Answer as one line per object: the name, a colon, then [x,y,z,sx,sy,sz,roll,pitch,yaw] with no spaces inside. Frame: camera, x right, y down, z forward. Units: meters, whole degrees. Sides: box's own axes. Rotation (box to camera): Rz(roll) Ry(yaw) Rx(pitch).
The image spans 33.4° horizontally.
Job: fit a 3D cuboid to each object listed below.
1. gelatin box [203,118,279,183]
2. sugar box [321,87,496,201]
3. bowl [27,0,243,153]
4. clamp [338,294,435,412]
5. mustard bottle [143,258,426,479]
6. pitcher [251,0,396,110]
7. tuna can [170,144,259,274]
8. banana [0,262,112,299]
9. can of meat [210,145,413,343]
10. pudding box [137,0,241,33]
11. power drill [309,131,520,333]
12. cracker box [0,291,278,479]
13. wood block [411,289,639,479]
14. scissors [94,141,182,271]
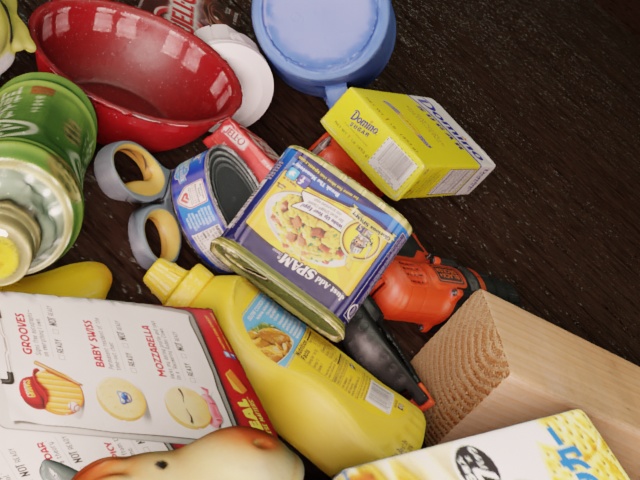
gelatin box: [-0.043,-0.054,0.823,0.073,0.030,0.089,46,6,16]
sugar box: [0.080,-0.081,0.907,0.093,0.048,0.175,49,26,15]
bowl: [-0.141,-0.112,0.782,0.162,0.055,0.162,20,33,-14]
clamp: [0.023,0.051,0.754,0.171,0.039,0.120,58,13,9]
mustard bottle: [-0.026,0.076,0.646,0.191,0.058,0.096,38,18,-1]
pitcher: [0.007,-0.180,0.932,0.149,0.145,0.243,36,8,-3]
tuna can: [-0.066,-0.021,0.737,0.086,0.034,0.086,52,24,-35]
banana: [-0.181,0.030,0.551,0.197,0.037,0.070,8,43,-45]
can of meat: [-0.005,0.001,0.676,0.102,0.084,0.057,36,-12,1]
pudding box: [-0.121,-0.190,0.956,0.090,0.039,0.113,29,29,-18]
power drill: [0.073,-0.004,0.891,0.184,0.057,0.188,11,37,-48]
cracker box: [-0.115,0.104,0.484,0.213,0.072,0.164,8,39,-44]
wood block: [0.177,0.129,0.781,0.205,0.091,0.090,25,30,-24]
scissors: [-0.097,-0.023,0.748,0.201,0.016,0.096,10,64,-71]
